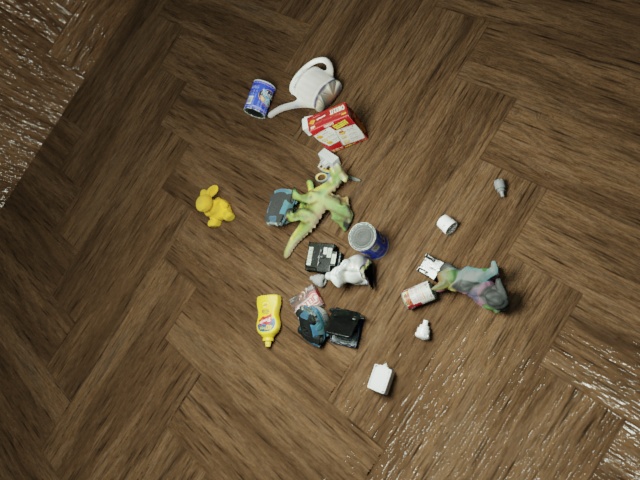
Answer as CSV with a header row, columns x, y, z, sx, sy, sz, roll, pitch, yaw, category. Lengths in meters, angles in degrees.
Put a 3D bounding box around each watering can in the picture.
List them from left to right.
x,y,z,sx,sy,sz,roll,pitch,yaw,category
-0.052,-0.609,2.161,0.227,0.347,0.103,40,3,30,watering can

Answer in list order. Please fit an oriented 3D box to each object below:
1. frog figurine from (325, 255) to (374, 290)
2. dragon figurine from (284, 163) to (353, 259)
x,y,z,sx,sy,sz,roll,pitch,yaw,category
0.105,0.113,1.827,0.159,0.125,0.135,-2,-22,29,frog figurine
0.006,-0.099,1.974,0.244,0.408,0.122,15,7,23,dragon figurine
